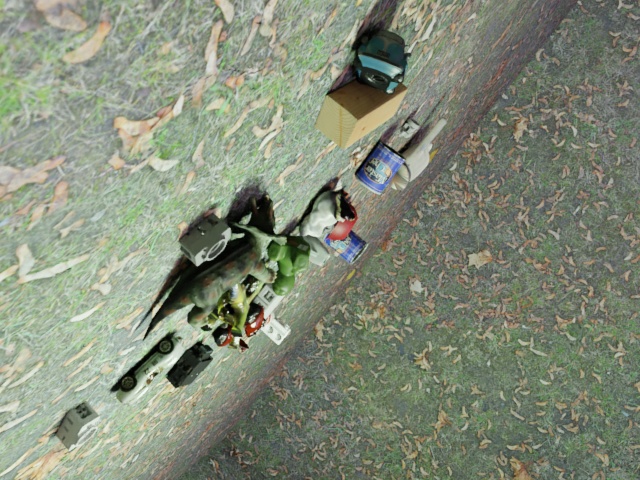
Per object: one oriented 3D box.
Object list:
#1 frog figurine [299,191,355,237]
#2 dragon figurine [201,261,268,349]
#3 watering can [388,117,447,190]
[{"bbox_3d":[0.005,-0.077,1.531,0.158,0.121,0.139,-16,-166,28],"label":"frog figurine"},{"bbox_3d":[-0.216,0.148,1.437,0.248,0.122,0.401,-62,-179,-42],"label":"dragon figurine"},{"bbox_3d":[0.365,-0.320,1.986,0.228,0.104,0.340,-43,168,-26],"label":"watering can"}]
